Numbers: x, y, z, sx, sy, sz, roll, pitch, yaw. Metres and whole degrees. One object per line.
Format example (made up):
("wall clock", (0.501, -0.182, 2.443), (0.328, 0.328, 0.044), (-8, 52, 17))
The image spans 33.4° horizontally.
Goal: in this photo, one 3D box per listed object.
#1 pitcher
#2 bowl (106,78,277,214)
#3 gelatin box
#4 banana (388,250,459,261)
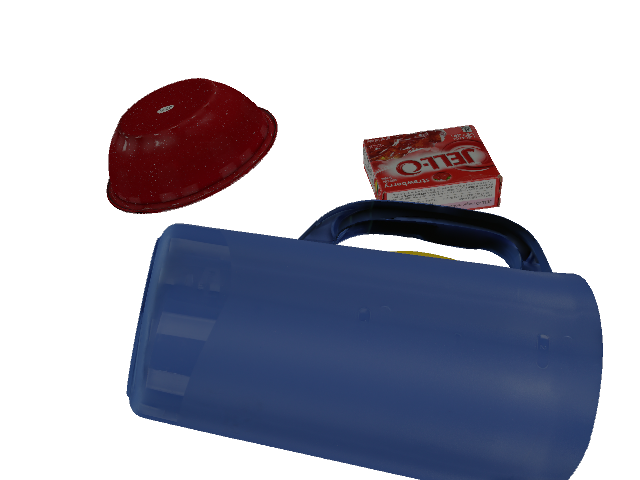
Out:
("pitcher", (0.023, 0.054, 0.599), (0.242, 0.145, 0.149), (11, 14, -6))
("bowl", (-0.121, -0.092, 0.915), (0.162, 0.055, 0.162), (-17, 33, 11))
("gelatin box", (0.081, -0.051, 0.787), (0.089, 0.030, 0.073), (-8, 37, -5))
("banana", (0.119, 0.044, 1.113), (0.198, 0.037, 0.069), (9, 48, 23))
